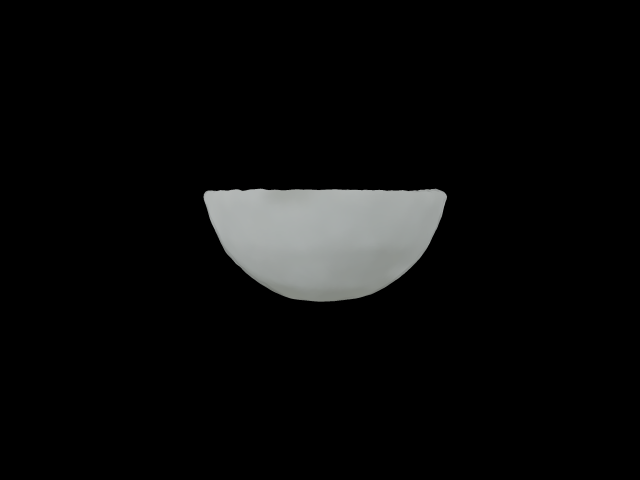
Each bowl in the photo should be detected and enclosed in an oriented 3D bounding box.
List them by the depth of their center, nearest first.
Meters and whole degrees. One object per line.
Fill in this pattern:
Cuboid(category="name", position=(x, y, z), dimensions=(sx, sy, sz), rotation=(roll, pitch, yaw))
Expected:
Cuboid(category="bowl", position=(0.004, 0.001, 0.400), dimensions=(0.167, 0.075, 0.167), rotation=(0, 5, 0))
